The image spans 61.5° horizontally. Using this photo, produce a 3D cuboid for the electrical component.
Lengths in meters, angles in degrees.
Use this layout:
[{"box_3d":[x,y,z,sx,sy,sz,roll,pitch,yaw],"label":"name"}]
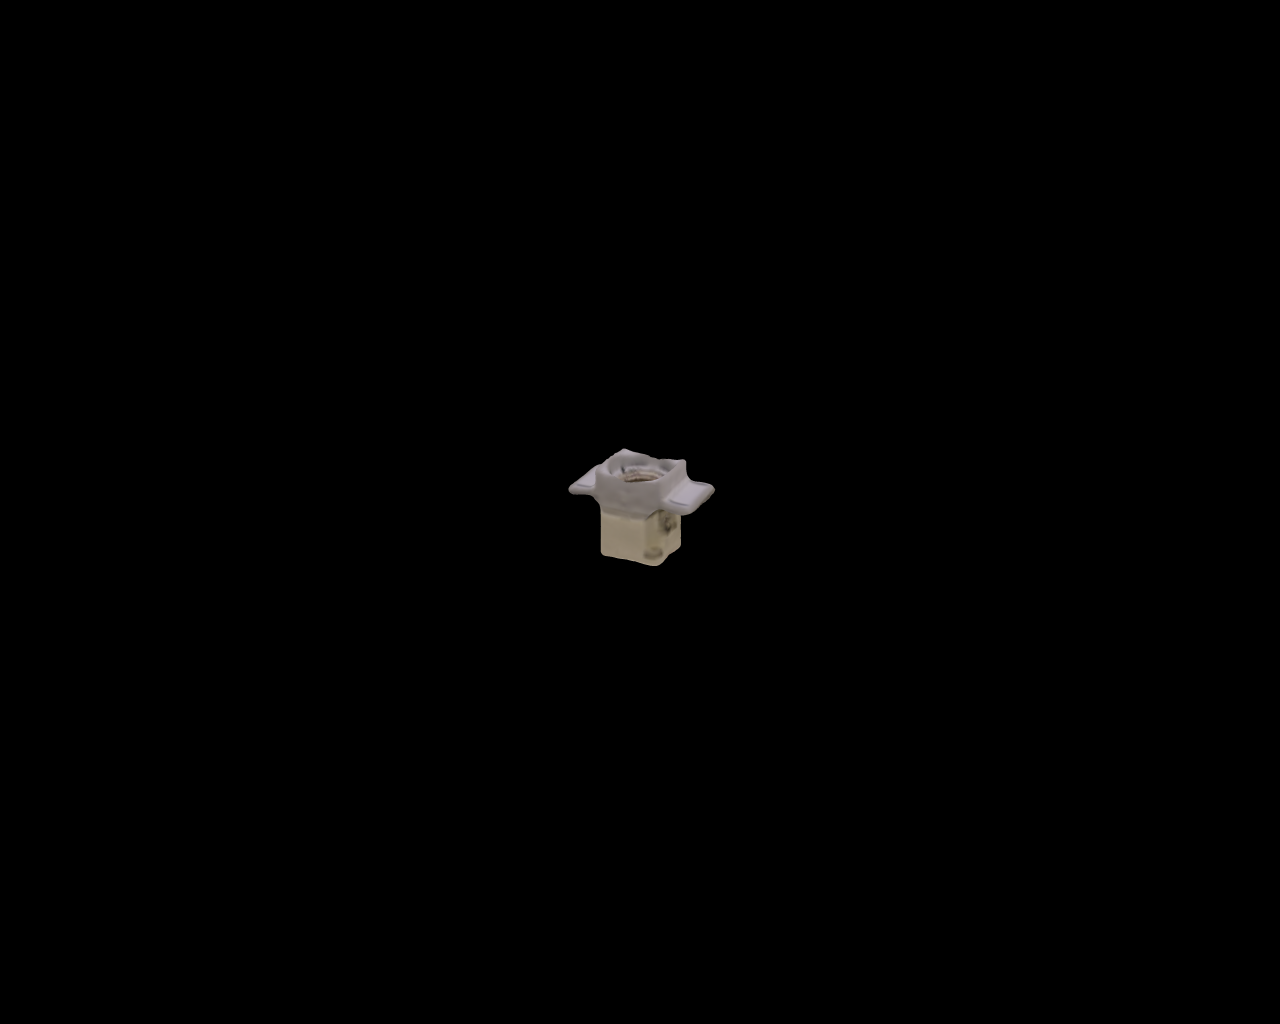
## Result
[{"box_3d":[0.001,-0.003,0.650,0.081,0.063,0.042,12,28,25],"label":"electrical component"}]
